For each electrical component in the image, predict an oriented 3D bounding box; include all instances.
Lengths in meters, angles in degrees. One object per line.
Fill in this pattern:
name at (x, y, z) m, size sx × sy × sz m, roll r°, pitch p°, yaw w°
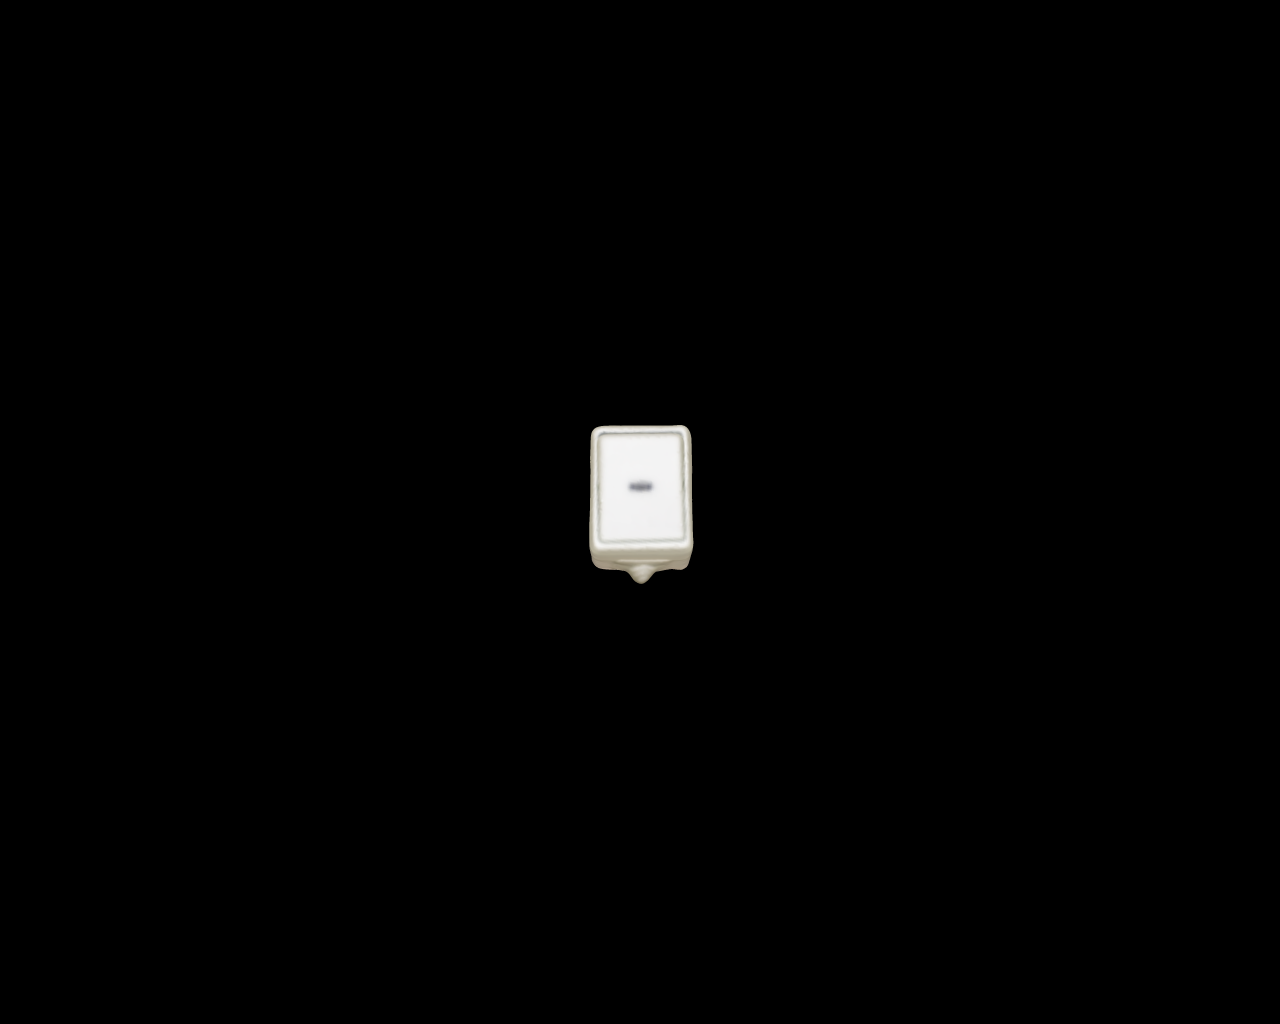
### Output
electrical component at (0.001, -0.003, 0.650) m, size 0.062 × 0.096 × 0.061 m, roll 0°, pitch -15°, yaw 0°
